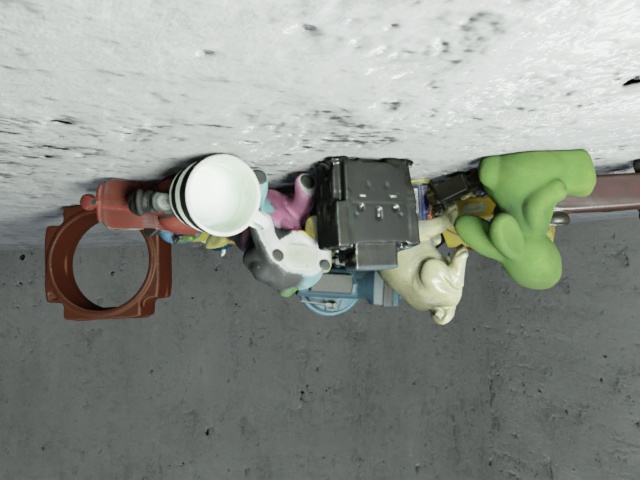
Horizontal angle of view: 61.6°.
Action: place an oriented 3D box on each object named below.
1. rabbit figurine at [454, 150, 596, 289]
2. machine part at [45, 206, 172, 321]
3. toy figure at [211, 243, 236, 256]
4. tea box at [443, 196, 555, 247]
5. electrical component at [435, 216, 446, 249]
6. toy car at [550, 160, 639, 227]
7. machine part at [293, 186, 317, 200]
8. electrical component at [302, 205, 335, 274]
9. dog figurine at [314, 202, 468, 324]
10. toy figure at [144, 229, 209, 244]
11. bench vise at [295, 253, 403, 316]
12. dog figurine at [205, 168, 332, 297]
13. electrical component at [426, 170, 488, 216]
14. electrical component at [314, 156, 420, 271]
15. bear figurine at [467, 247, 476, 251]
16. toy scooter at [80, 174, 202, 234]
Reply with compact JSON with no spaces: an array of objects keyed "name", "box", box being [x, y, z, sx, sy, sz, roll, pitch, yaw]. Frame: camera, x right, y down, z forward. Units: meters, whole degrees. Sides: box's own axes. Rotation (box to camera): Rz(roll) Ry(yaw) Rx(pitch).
[{"name":"rabbit figurine","box":[0.260,-0.022,0.670,0.159,0.170,0.121,-3,177,-26]},{"name":"machine part","box":[-0.369,0.039,0.941,0.201,0.201,0.087,-3,176,1]},{"name":"toy figure","box":[-0.144,-0.025,1.027,0.154,0.057,0.064,-25,-155,1]},{"name":"tea box","box":[0.289,-0.046,0.872,0.170,0.068,0.098,-2,-136,33]},{"name":"electrical component","box":[0.204,-0.020,0.984,0.048,0.075,0.119,-44,165,19]},{"name":"toy car","box":[0.396,-0.066,0.762,0.202,0.089,0.053,-5,174,6]},{"name":"machine part","box":[0.024,-0.071,0.781,0.139,0.039,0.084,-6,-179,34]},{"name":"electrical component","box":[-0.002,-0.002,0.772,0.063,0.094,0.021,23,155,-36]},{"name":"dog figurine","box":[0.087,0.026,0.726,0.191,0.172,0.121,1,144,-7]},{"name":"toy figure","box":[-0.216,-0.032,0.925,0.089,0.082,0.180,-2,176,29]},{"name":"bench vise","box":[0.052,0.075,0.974,0.224,0.128,0.240,-8,178,-13]},{"name":"dog figurine","box":[-0.084,-0.002,0.740,0.108,0.191,0.219,-5,165,-30]},{"name":"electrical component","box":[0.206,-0.068,0.800,0.102,0.045,0.078,-26,165,37]},{"name":"electrical component","box":[0.057,-0.030,0.640,0.115,0.134,0.058,-3,176,-23]},{"name":"bear figurine","box":[0.304,-0.053,1.068,0.120,0.132,0.195,-5,159,22]},{"name":"toy scooter","box":[-0.212,-0.045,0.672,0.184,0.075,0.135,1,180,38]}]
